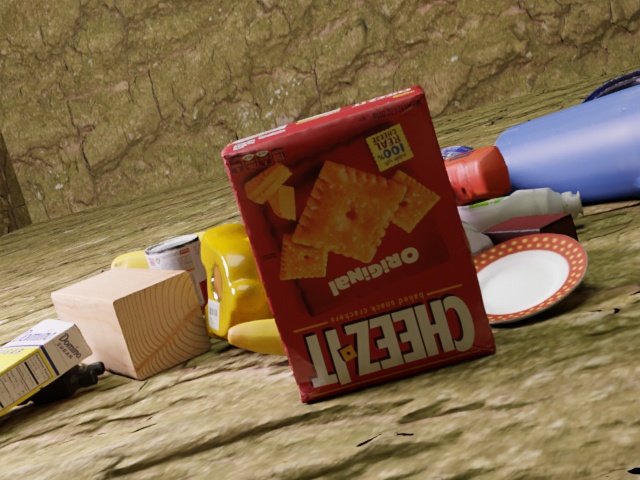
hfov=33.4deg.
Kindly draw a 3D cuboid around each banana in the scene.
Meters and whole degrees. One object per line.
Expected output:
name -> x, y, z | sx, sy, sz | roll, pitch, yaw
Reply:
banana -> 0.012, 0.072, 0.959 | 0.198, 0.069, 0.037 | -21, 39, 28

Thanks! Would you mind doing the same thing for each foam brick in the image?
foam brick -> 0.203, 0.007, 1.025 | 0.051, 0.053, 0.078 | -23, 11, -35

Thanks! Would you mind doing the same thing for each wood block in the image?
wood block -> -0.212, 0.088, 1.177 | 0.090, 0.090, 0.206 | -22, 11, -30

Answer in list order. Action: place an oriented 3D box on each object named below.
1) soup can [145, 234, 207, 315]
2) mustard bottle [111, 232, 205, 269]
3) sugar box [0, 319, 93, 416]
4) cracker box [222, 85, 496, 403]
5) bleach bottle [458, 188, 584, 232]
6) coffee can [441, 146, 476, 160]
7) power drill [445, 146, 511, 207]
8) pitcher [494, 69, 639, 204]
soup can -> -0.161, 0.051, 1.256 | 0.068, 0.102, 0.068 | -15, 10, 2
mustard bottle -> -0.154, 0.042, 1.326 | 0.191, 0.096, 0.058 | -17, 8, 1
sugar box -> -0.326, 0.144, 1.079 | 0.176, 0.048, 0.094 | -38, 19, -28
cracker box -> 0.032, 0.004, 0.843 | 0.164, 0.214, 0.072 | -16, 11, 6
bleach bottle -> 0.166, -0.012, 1.189 | 0.251, 0.068, 0.102 | -12, 11, 13
coffee can -> 0.160, -0.055, 1.318 | 0.103, 0.103, 0.140 | -13, 10, 22
power drill -> 0.097, -0.045, 1.082 | 0.187, 0.057, 0.185 | -17, 3, -26
pitcher -> 0.329, -0.113, 1.266 | 0.148, 0.145, 0.243 | -20, 6, -39
